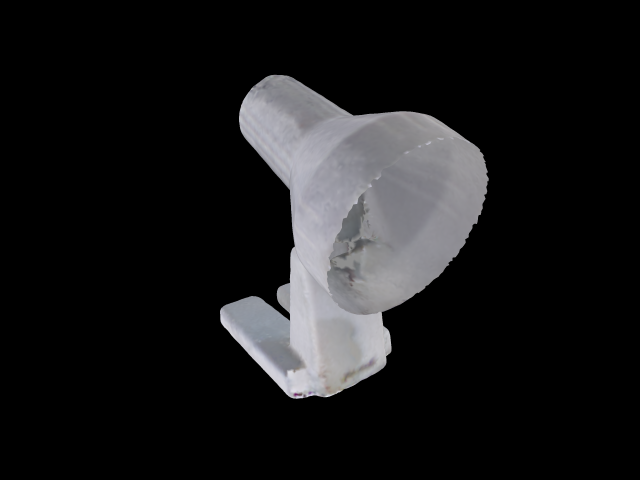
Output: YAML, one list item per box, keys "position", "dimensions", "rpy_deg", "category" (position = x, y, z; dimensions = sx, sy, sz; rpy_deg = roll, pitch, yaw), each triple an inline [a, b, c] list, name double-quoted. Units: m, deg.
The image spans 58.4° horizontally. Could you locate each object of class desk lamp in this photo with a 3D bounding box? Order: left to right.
- position: [0.004, 0.001, 0.400]
  dimensions: [0.118, 0.214, 0.202]
  rpy_deg: [-17, 29, -32]
  category: "desk lamp"
